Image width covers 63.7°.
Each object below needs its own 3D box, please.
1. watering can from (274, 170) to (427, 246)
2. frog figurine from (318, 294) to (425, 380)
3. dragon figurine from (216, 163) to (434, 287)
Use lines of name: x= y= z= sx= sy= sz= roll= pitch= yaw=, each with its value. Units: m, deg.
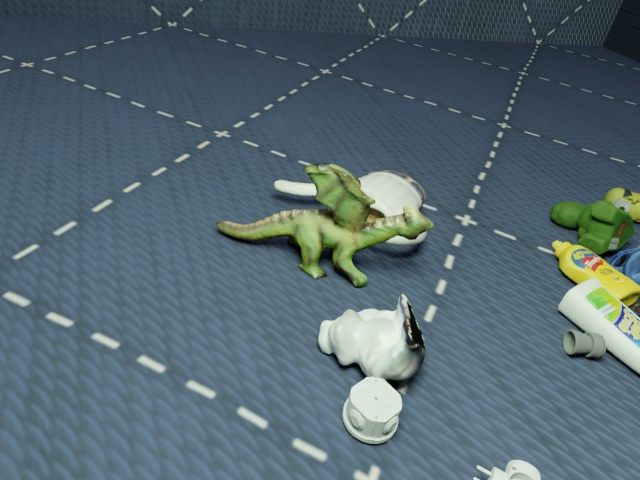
watering can: x=0.089 y=-0.094 z=1.147 sx=0.350 sy=0.101 sz=0.228 roll=27 pitch=38 yaw=21
frog figurine: x=0.081 y=0.167 z=0.819 sx=0.158 sy=0.120 sz=0.141 roll=-22 pitch=42 yaw=16
dragon figurine: x=0.003 y=-0.048 z=0.960 sx=0.410 sy=0.237 sz=0.125 roll=14 pitch=40 yaw=1
